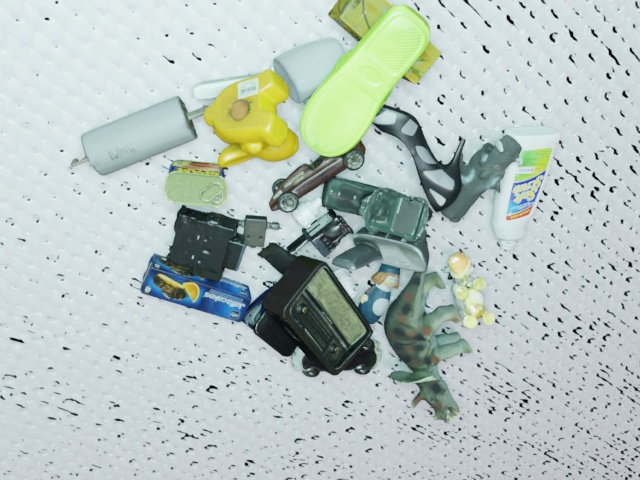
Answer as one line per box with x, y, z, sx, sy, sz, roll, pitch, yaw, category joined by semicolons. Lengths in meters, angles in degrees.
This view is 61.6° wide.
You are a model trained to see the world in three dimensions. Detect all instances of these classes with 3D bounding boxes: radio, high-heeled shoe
-0.001;0.150;1.044;0.131;0.073;0.229;-48;125;-19;radio
0.150;-0.152;0.971;0.249;0.086;0.145;21;108;-5;high-heeled shoe

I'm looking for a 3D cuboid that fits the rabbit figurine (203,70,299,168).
-0.102;-0.173;0.891;0.162;0.122;0.173;-19;161;19;rabbit figurine

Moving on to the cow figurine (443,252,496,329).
0.311;0.098;1.144;0.068;0.098;0.167;-18;99;3;cow figurine

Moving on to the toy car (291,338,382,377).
0.038;0.251;1.169;0.202;0.056;0.073;0;109;-14;toy car

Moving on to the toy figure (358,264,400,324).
0.129;0.101;1.117;0.064;0.058;0.154;-3;122;-55;toy figure

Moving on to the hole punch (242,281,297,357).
-0.086;0.158;1.089;0.142;0.092;0.116;45;71;-24;hole punch

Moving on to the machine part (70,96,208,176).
-0.293;-0.169;0.879;0.243;0.079;0.079;-22;118;-2;machine part

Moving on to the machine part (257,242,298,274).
-0.058;0.051;1.062;0.138;0.039;0.084;34;112;-26;machine part

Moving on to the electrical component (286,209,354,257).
-0.002;-0.003;1.019;0.119;0.075;0.047;-42;117;-3;electrical component

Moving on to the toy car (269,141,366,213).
-0.010;-0.119;0.960;0.202;0.089;0.053;-31;120;4;toy car

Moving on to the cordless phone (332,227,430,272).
0.114;0.028;0.990;0.147;0.184;0.088;14;108;26;cordless phone

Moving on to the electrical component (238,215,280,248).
-0.124;-0.015;1.021;0.094;0.021;0.063;3;115;-12;electrical component

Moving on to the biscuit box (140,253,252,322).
-0.234;0.094;1.029;0.202;0.059;0.062;21;109;-21;biscuit box

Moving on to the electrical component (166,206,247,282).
-0.204;0.008;0.983;0.134;0.058;0.114;16;114;-7;electrical component

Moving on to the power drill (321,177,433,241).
0.125;-0.058;0.956;0.232;0.207;0.086;14;104;-11;power drill

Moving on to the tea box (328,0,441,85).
0.104;-0.336;0.876;0.169;0.098;0.068;32;105;-25;tea box

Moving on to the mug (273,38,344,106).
-0.006;-0.278;0.891;0.107;0.081;0.109;-34;113;-5;mug

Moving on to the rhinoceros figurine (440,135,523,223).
0.296;-0.119;1.016;0.073;0.112;0.190;32;113;-22;rhinoceros figurine

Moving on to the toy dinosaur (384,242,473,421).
0.207;0.200;1.153;0.192;0.131;0.404;-25;112;0;toy dinosaur
